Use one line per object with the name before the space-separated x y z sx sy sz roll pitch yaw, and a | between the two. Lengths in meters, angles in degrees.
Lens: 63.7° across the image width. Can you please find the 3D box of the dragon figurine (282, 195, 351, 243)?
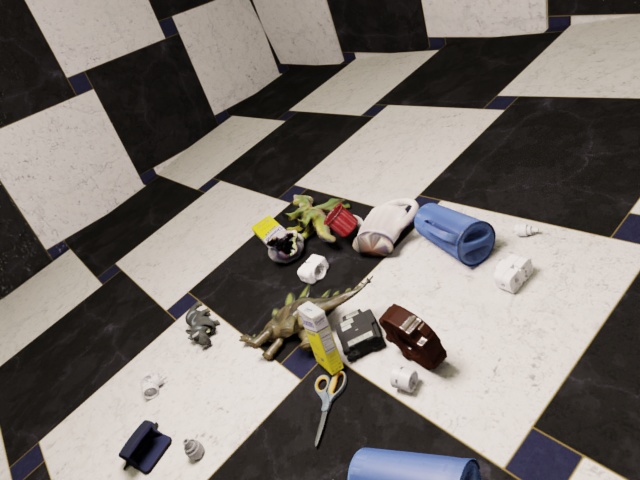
dragon figurine | 0.006 -0.097 1.918 0.246 0.120 0.414 -35 35 -25

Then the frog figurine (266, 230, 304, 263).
frog figurine | -0.123 0.024 1.865 0.138 0.123 0.158 -42 -3 -6

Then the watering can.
watering can | 0.178 -0.040 1.710 0.345 0.103 0.229 -14 35 49
